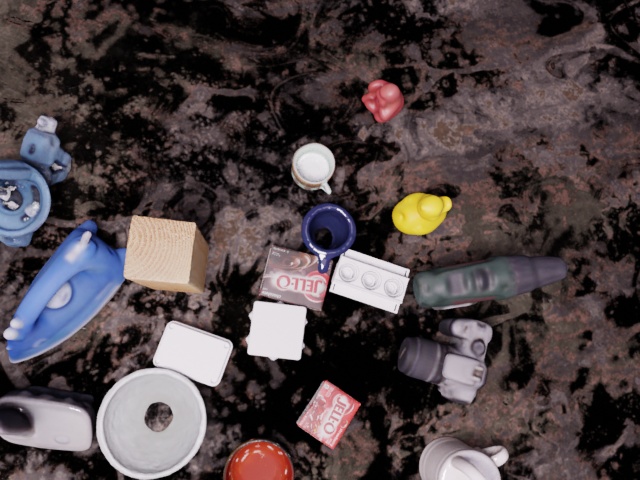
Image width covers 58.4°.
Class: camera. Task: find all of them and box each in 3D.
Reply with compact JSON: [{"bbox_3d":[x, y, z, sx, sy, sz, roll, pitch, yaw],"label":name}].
[{"bbox_3d":[0.210,0.194,0.970,0.137,0.100,0.143,16,79,-4],"label":"camera"}]

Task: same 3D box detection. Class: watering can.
[{"bbox_3d":[0.224,0.383,0.894,0.101,0.194,0.173,37,79,1],"label":"watering can"}]

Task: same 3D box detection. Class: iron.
[{"bbox_3d":[-0.416,0.088,0.893,0.118,0.141,0.258,36,79,0],"label":"iron"}]

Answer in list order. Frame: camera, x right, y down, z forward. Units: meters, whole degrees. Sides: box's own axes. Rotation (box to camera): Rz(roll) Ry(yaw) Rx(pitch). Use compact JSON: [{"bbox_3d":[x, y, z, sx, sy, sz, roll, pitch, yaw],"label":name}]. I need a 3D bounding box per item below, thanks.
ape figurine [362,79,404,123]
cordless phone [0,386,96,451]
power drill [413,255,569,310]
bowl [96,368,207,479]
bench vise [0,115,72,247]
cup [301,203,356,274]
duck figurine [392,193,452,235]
[{"bbox_3d":[0.120,-0.257,1.036,0.076,0.092,0.078,5,80,-5],"label":"ape figurine"},{"bbox_3d":[-0.419,0.274,0.841,0.147,0.185,0.094,6,80,-5],"label":"cordless phone"},{"bbox_3d":[0.255,0.069,0.941,0.230,0.208,0.075,-9,82,-8],"label":"power drill"},{"bbox_3d":[-0.262,0.287,0.914,0.167,0.074,0.167,1,81,-6],"label":"bowl"},{"bbox_3d":[-0.477,-0.103,0.877,0.121,0.219,0.207,2,81,-6],"label":"bench vise"},{"bbox_3d":[0.009,0.004,0.980,0.092,0.095,0.118,8,80,-5],"label":"cup"},{"bbox_3d":[0.184,-0.052,1.014,0.104,0.086,0.077,-15,83,-9],"label":"duck figurine"}]
